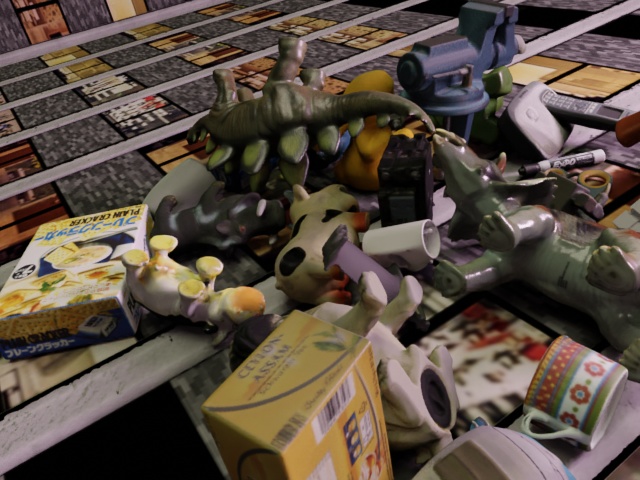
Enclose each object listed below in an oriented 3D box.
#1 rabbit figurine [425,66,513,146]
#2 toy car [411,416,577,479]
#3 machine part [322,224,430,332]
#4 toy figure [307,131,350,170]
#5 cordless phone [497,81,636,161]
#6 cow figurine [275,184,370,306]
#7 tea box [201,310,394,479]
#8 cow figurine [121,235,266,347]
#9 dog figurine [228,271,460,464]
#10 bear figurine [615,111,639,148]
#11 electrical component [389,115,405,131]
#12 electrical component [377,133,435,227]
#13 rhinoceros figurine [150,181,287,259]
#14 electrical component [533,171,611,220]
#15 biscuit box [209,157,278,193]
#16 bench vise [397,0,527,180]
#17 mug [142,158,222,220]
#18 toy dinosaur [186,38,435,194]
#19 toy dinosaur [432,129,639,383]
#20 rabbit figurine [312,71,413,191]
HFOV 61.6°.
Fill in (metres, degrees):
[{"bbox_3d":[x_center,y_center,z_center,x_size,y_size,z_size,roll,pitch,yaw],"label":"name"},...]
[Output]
[{"bbox_3d":[0.253,-0.224,0.914,0.159,0.121,0.170,0,17,29],"label":"rabbit figurine"},{"bbox_3d":[0.103,0.177,0.354,0.162,0.102,0.109,-21,34,-18],"label":"toy car"},{"bbox_3d":[0.058,0.039,0.554,0.039,0.138,0.084,-41,31,21],"label":"machine part"},{"bbox_3d":[0.019,-0.185,0.927,0.089,0.082,0.180,12,43,28],"label":"toy figure"},{"bbox_3d":[0.371,-0.165,0.794,0.184,0.088,0.146,20,44,32],"label":"cordless phone"},{"bbox_3d":[-0.001,-0.002,0.666,0.127,0.085,0.195,6,40,17],"label":"cow figurine"},{"bbox_3d":[-0.006,0.146,0.370,0.068,0.169,0.098,17,42,33],"label":"tea box"},{"bbox_3d":[-0.141,0.069,0.606,0.167,0.098,0.068,25,39,17],"label":"cow figurine"},{"bbox_3d":[0.011,0.130,0.482,0.190,0.121,0.172,-30,57,29],"label":"dog figurine"},{"bbox_3d":[0.438,-0.077,0.639,0.120,0.132,0.196,21,67,-11],"label":"bear figurine"},{"bbox_3d":[0.123,-0.221,0.999,0.063,0.021,0.094,-10,35,2],"label":"electrical component"},{"bbox_3d":[0.111,-0.059,0.682,0.058,0.114,0.134,-2,34,19],"label":"electrical component"},{"bbox_3d":[-0.142,-0.024,0.741,0.190,0.073,0.112,-11,35,5],"label":"rhinoceros figurine"},{"bbox_3d":[0.300,-0.048,0.656,0.045,0.078,0.102,18,13,-25],"label":"electrical component"},{"bbox_3d":[-0.102,-0.158,0.939,0.063,0.059,0.203,16,42,34],"label":"biscuit box"},{"bbox_3d":[0.197,-0.202,0.758,0.129,0.240,0.223,26,43,35],"label":"bench vise"},{"bbox_3d":[-0.225,-0.068,0.828,0.110,0.080,0.107,24,56,34],"label":"mug"},{"bbox_3d":[-0.049,-0.167,0.754,0.472,0.105,0.198,-5,70,41],"label":"toy dinosaur"},{"bbox_3d":[0.261,0.022,0.526,0.405,0.131,0.192,32,38,33],"label":"toy dinosaur"},{"bbox_3d":[0.070,-0.169,0.807,0.163,0.173,0.122,3,40,13],"label":"rabbit figurine"}]
